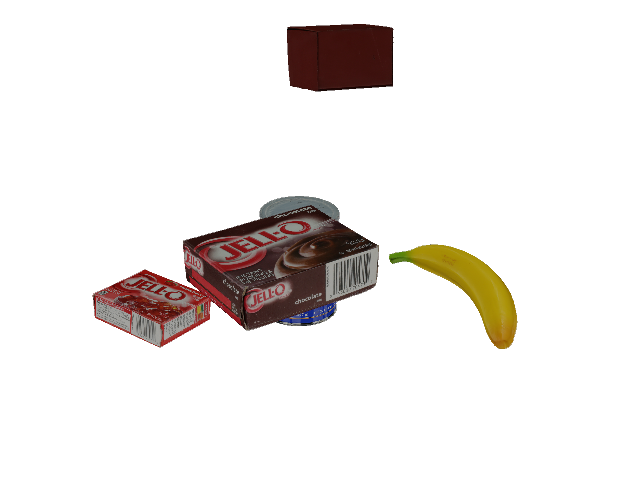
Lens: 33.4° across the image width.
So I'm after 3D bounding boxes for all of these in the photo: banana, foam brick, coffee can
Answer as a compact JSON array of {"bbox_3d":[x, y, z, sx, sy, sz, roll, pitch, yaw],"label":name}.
[{"bbox_3d":[0.154,0.050,1.117,0.069,0.037,0.198,-35,38,-13],"label":"banana"},{"bbox_3d":[0.017,-0.157,0.913,0.078,0.051,0.053,-8,18,-28],"label":"foam brick"},{"bbox_3d":[-0.028,0.026,1.392,0.103,0.140,0.103,1,26,-1],"label":"coffee can"}]

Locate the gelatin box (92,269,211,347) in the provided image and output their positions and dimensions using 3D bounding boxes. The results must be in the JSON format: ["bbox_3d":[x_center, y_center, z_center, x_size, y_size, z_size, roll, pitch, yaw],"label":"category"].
[{"bbox_3d":[-0.162,0.063,1.026,0.089,0.030,0.073,20,28,29],"label":"gelatin box"}]

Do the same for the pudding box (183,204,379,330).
[{"bbox_3d":[-0.028,0.016,0.760,0.113,0.039,0.090,-15,30,-30],"label":"pudding box"}]
